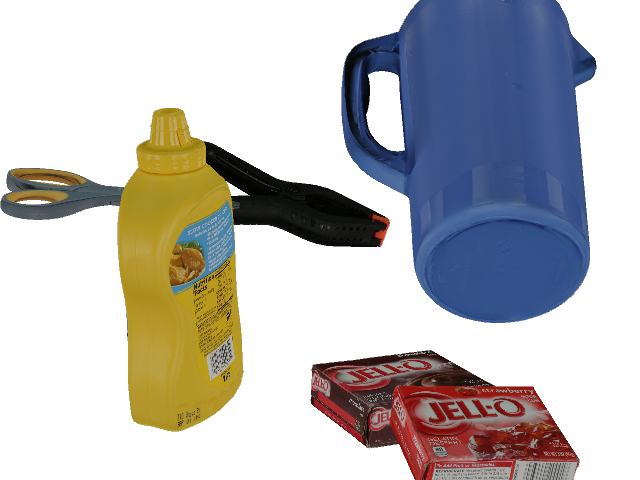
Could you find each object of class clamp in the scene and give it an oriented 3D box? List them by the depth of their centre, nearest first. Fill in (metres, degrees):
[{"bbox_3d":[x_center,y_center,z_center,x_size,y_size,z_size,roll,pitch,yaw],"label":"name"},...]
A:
[{"bbox_3d":[-0.037,-0.031,1.028,0.210,0.036,0.164,19,25,-2],"label":"clamp"}]

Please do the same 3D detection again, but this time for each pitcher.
[{"bbox_3d":[0.107,-0.066,0.736,0.149,0.242,0.144,-31,-55,30],"label":"pitcher"}]

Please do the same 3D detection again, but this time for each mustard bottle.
[{"bbox_3d":[-0.087,0.014,0.658,0.058,0.192,0.096,9,23,24],"label":"mustard bottle"}]

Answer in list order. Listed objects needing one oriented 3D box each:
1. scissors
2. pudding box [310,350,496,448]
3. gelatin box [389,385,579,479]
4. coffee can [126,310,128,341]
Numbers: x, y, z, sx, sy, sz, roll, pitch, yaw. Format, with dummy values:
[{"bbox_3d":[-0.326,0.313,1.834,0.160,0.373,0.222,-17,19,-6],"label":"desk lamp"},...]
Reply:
[{"bbox_3d":[-0.177,-0.031,0.895,0.202,0.016,0.096,11,25,11],"label":"scissors"},{"bbox_3d":[0.061,0.118,0.809,0.113,0.039,0.090,-1,14,-28],"label":"pudding box"},{"bbox_3d":[0.090,0.112,0.604,0.089,0.030,0.073,3,25,-12],"label":"gelatin box"},{"bbox_3d":[-0.165,0.046,1.179,0.103,0.140,0.103,2,27,-1],"label":"coffee can"}]
